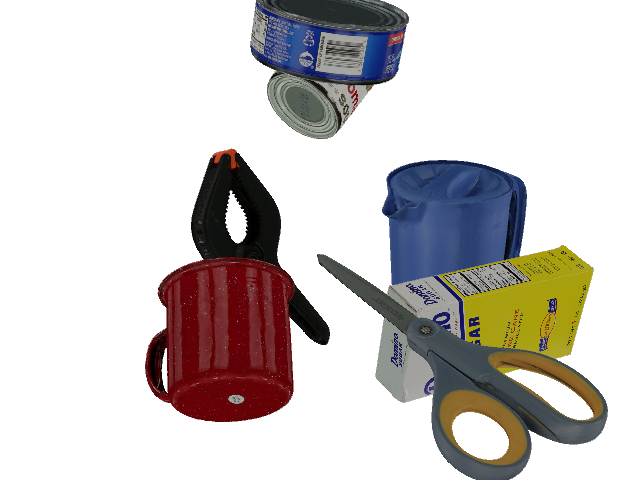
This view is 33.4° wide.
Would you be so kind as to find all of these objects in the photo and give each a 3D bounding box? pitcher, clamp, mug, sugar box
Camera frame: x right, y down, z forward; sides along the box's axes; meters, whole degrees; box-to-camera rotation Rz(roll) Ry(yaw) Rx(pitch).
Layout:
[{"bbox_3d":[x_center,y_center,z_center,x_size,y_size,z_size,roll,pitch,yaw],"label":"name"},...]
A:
[{"bbox_3d":[0.147,0.038,1.176,0.149,0.243,0.145,3,24,10],"label":"pitcher"},{"bbox_3d":[-0.064,0.020,0.997,0.164,0.210,0.036,-4,-1,-40],"label":"clamp"},{"bbox_3d":[-0.071,0.072,0.709,0.117,0.081,0.093,-21,-34,25],"label":"mug"},{"bbox_3d":[0.133,0.067,0.864,0.175,0.093,0.048,-14,36,-28],"label":"sugar box"}]

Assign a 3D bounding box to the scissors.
[{"bbox_3d":[0.052,0.066,0.572,0.202,0.016,0.096,23,44,30],"label":"scissors"}]

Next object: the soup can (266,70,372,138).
[{"bbox_3d":[0.012,-0.138,0.840,0.068,0.102,0.068,27,-30,17],"label":"soup can"}]

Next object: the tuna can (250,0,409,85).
[{"bbox_3d":[0.004,-0.115,0.594,0.086,0.034,0.086,8,24,-4],"label":"tuna can"}]
